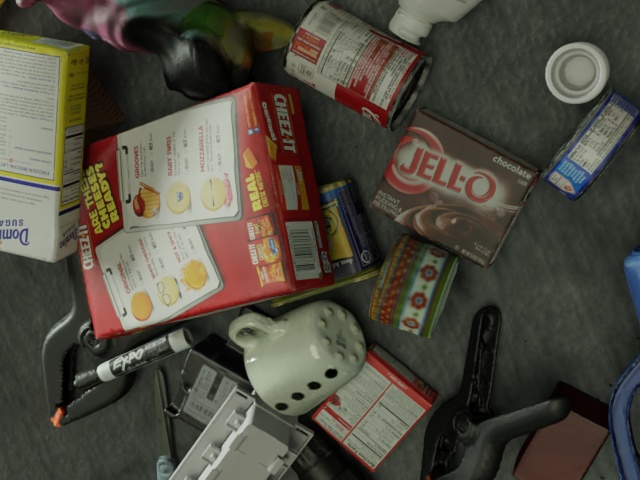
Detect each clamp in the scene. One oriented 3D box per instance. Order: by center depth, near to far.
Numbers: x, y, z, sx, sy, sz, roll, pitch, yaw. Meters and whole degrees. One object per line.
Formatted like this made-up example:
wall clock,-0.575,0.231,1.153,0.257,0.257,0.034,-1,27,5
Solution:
clamp,0.129,0.142,0.887,0.172,0.039,0.120,-53,39,31
clamp,-0.193,0.089,0.992,0.164,0.036,0.210,25,107,10

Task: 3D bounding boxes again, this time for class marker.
marker,-0.170,0.109,0.964,0.121,0.020,0.020,-24,94,15

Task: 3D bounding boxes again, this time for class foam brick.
foam brick,0.199,0.166,0.872,0.051,0.053,0.078,28,109,10

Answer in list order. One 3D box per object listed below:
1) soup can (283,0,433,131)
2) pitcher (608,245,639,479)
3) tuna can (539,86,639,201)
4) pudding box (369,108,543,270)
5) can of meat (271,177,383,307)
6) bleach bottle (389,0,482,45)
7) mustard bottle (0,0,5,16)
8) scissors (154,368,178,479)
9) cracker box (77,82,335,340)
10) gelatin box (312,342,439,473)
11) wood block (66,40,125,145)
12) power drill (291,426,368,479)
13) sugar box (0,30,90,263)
soup can,0.030,-0.141,0.854,0.102,0.068,0.068,30,109,10
pitcher,0.302,0.112,0.790,0.149,0.145,0.243,-20,92,-23
tuna can,0.205,-0.072,0.802,0.034,0.086,0.086,38,110,5
pudding box,0.109,-0.043,0.864,0.113,0.039,0.090,29,108,10
can of meat,-0.006,0.001,0.902,0.102,0.057,0.084,-18,94,21
bleach bottle,0.115,-0.266,0.793,0.102,0.068,0.251,23,111,-16
mustard bottle,-0.355,-0.175,0.956,0.192,0.096,0.058,-28,92,21
scissors,-0.128,0.227,1.011,0.096,0.016,0.202,15,106,13
cracker box,-0.102,-0.019,0.875,0.214,0.072,0.164,-15,84,33
gelatin box,0.047,0.146,0.930,0.073,0.030,0.089,39,112,6
wood block,-0.290,-0.081,0.959,0.206,0.090,0.091,-35,91,21
power drill,-0.015,0.282,0.964,0.188,0.057,0.184,-42,84,22
sugar box,-0.242,-0.077,0.872,0.093,0.048,0.176,13,110,14
